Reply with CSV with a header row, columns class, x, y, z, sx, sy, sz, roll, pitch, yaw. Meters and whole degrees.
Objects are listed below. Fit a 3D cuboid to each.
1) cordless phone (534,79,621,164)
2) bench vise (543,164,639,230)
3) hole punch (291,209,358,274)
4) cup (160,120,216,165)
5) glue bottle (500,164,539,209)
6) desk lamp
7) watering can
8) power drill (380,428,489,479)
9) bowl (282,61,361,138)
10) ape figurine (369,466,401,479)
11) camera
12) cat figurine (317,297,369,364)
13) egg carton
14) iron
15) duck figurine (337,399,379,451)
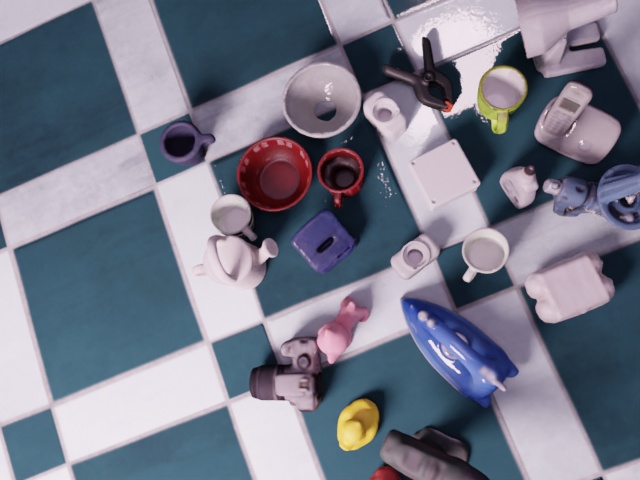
class,x,y,z,sx,sy,sz,roll,pitch,yaw
cordless phone,0.494,-0.225,1.073,0.147,0.185,0.094,26,86,12
bench vise,0.520,-0.076,1.027,0.207,0.220,0.121,-8,80,7
hole punch,0.011,0.004,1.156,0.108,0.091,0.101,-42,77,0
cup,-0.271,-0.201,1.229,0.117,0.095,0.092,-8,80,7
glue bottle,0.382,-0.111,1.077,0.037,0.173,0.078,-29,78,3
desk lamp,0.461,-0.406,1.092,0.203,0.214,0.118,-10,79,7
watering can,-0.170,0.037,1.124,0.173,0.194,0.101,-38,77,1
power drill,0.219,0.396,1.001,0.229,0.208,0.076,21,85,11
bowl,0.008,-0.286,1.211,0.167,0.075,0.167,-1,81,8
ape figurine,0.122,0.467,1.064,0.077,0.092,0.076,15,83,11
camera,-0.068,0.263,1.120,0.136,0.101,0.143,-3,80,8
cat figurine,0.038,0.172,1.111,0.067,0.118,0.128,30,86,12
egg carton,0.472,0.091,1.084,0.150,0.069,0.107,-25,78,4
iron,0.245,0.192,1.065,0.258,0.141,0.119,42,89,12
duck figurine,0.070,0.356,1.092,0.077,0.086,0.104,32,87,12
